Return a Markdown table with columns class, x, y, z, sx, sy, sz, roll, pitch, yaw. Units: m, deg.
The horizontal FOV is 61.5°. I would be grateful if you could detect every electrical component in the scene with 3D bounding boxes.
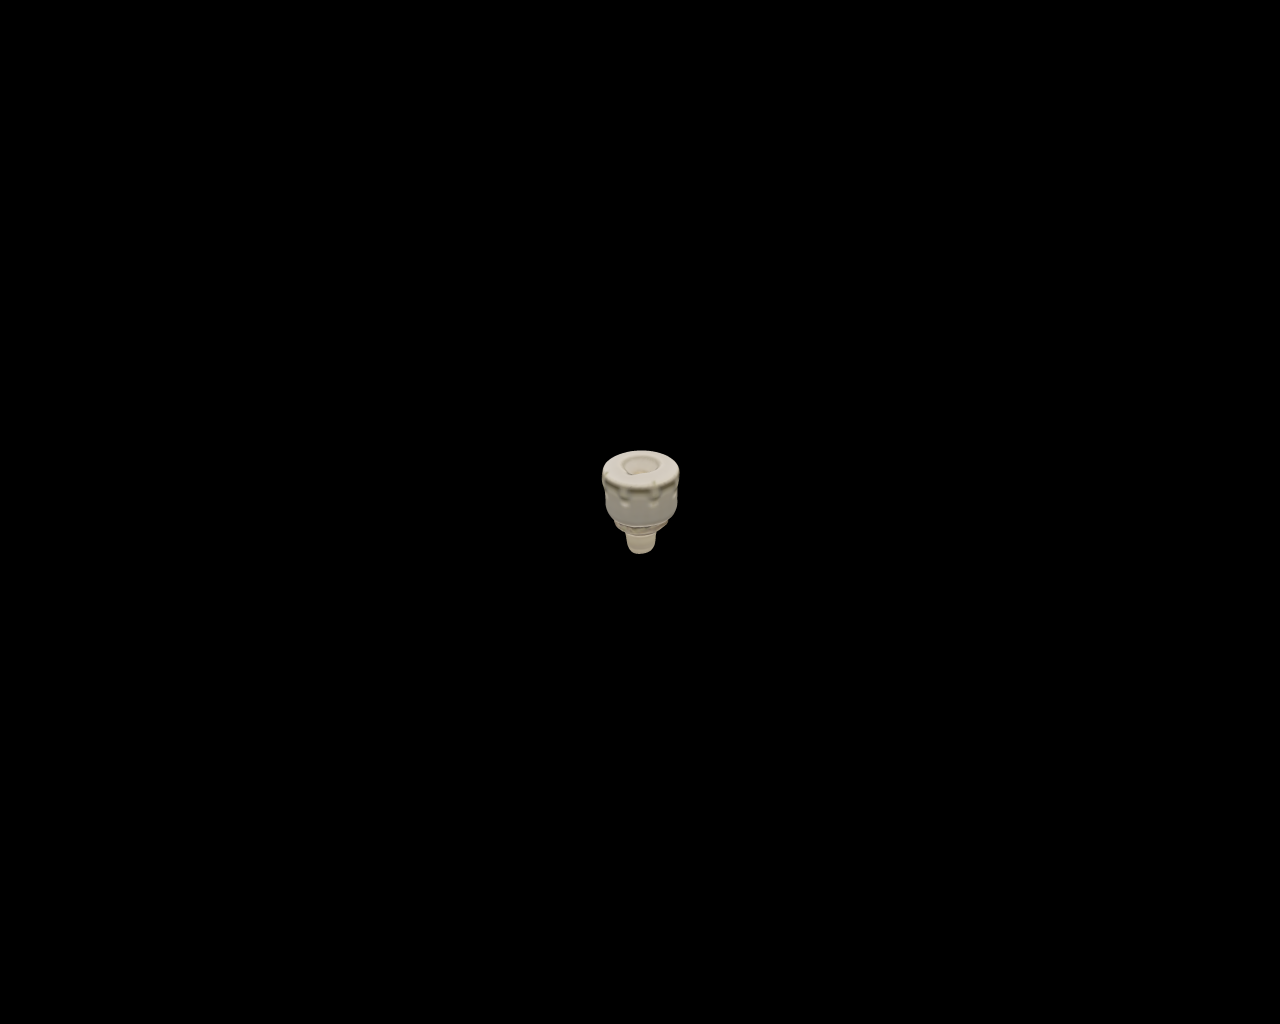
| class | x | y | z | sx | sy | sz | roll | pitch | yaw |
| --- | --- | --- | --- | --- | --- | --- | --- | --- | --- |
| electrical component | 0.001 | -0.003 | 0.650 | 0.048 | 0.062 | 0.048 | 0 | 29 | 0 |
